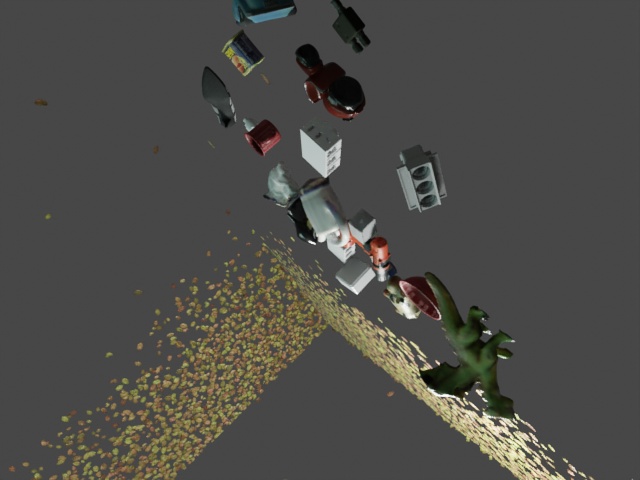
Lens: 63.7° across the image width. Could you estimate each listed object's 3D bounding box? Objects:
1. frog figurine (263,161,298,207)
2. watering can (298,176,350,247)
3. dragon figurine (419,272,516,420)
[{"bbox_3d":[-0.133,-0.214,1.847,0.140,0.123,0.156,45,133,47],"label":"frog figurine"},{"bbox_3d":[0.005,-0.081,1.602,0.224,0.104,0.346,66,166,-4],"label":"watering can"},{"bbox_3d":[0.368,0.304,1.370,0.413,0.244,0.121,42,171,12],"label":"dragon figurine"}]
